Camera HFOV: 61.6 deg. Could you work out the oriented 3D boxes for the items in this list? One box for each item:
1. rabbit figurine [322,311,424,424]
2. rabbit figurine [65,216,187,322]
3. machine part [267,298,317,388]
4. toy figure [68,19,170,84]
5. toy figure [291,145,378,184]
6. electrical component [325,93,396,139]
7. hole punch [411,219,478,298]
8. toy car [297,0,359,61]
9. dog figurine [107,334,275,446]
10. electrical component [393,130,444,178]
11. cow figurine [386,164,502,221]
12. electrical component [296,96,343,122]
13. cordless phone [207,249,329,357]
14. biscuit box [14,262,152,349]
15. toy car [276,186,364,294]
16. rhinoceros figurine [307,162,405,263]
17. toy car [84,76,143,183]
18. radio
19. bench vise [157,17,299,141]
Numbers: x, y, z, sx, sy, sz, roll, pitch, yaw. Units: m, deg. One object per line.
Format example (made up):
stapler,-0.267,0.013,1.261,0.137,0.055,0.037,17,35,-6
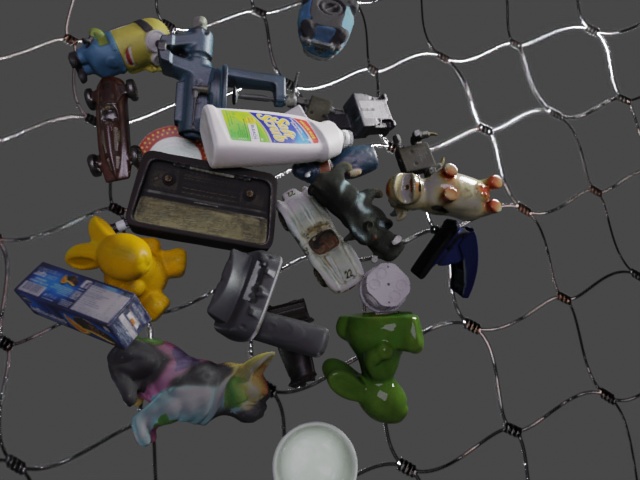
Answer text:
rabbit figurine,0.086,0.199,0.825,0.159,0.121,0.170,-3,87,-5
rabbit figurine,-0.283,0.029,0.798,0.162,0.173,0.122,32,74,-1
machine part,-0.041,0.164,0.857,0.084,0.039,0.139,-8,71,-16
toy figure,-0.355,-0.343,0.963,0.180,0.082,0.089,-21,78,-12
toy figure,0.026,-0.129,0.955,0.154,0.064,0.057,-14,111,-8
electrical component,0.072,-0.228,0.987,0.119,0.048,0.075,-3,70,-28
hole punch,0.221,0.030,0.889,0.092,0.142,0.115,31,94,4
toy car,0.009,-0.395,1.018,0.109,0.103,0.162,10,60,-6
dog figurine,-0.177,0.199,0.793,0.219,0.108,0.191,-23,73,-19
electrical component,0.184,-0.156,0.993,0.078,0.045,0.102,-7,72,-12
cow figurine,0.204,-0.079,0.942,0.195,0.127,0.085,8,71,-21
electrical component,-0.005,-0.235,1.006,0.094,0.021,0.063,16,70,-3
cordless phone,-0.065,0.096,0.828,0.184,0.088,0.146,14,69,13
biscuit box,-0.346,0.093,0.778,0.203,0.062,0.059,13,50,26
toy car,-0.002,-0.003,0.909,0.073,0.056,0.202,-30,78,-16
rhinoceros figurine,0.066,-0.044,0.894,0.190,0.073,0.112,44,29,-9
toy car,-0.353,-0.193,0.915,0.089,0.053,0.202,-10,68,-2
radio,-0.185,-0.059,0.878,0.230,0.073,0.131,11,76,-12
bench vise,-0.160,-0.277,0.943,0.241,0.129,0.223,3,69,-12
